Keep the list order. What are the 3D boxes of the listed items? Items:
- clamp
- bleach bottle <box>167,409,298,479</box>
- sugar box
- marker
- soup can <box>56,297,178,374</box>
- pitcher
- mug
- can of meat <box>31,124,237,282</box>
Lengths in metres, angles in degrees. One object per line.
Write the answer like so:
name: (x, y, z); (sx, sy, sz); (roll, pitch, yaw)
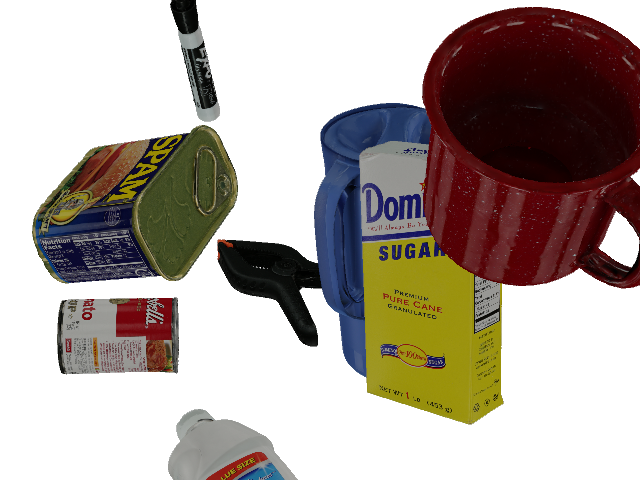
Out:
clamp: (-0.038, 0.047, 1.177); (0.210, 0.036, 0.164); (17, 31, 26)
bleach bottle: (-0.050, 0.202, 0.730); (0.102, 0.068, 0.251); (-17, 35, -21)
sugar box: (0.074, 0.026, 0.714); (0.094, 0.176, 0.048); (10, 22, 41)
marker: (-0.095, -0.138, 0.811); (0.020, 0.020, 0.121); (0, -36, 6)
soup can: (-0.178, 0.085, 0.951); (0.102, 0.068, 0.068); (-1, 0, -5)
pitcher: (0.064, 0.010, 0.963); (0.149, 0.243, 0.145); (-6, 29, -6)
mug: (0.093, -0.027, 0.435); (0.093, 0.117, 0.081); (-36, -26, -21)
can of meat: (-0.110, -0.020, 0.634); (0.084, 0.057, 0.102); (-5, 35, 29)
